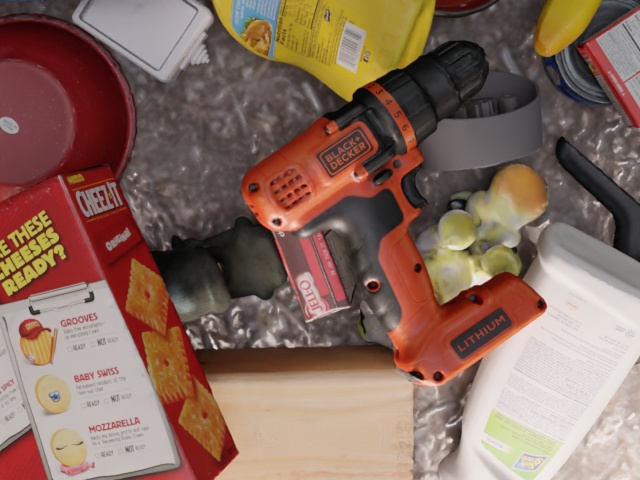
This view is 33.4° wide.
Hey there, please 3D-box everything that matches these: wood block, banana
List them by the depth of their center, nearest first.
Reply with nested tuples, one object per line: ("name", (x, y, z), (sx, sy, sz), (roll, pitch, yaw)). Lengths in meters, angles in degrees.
("banana", (0.181, -0.221, 0.765), (0.069, 0.037, 0.198), (2, 78, -10))
("wood block", (-0.038, 0.131, 0.793), (0.206, 0.091, 0.090), (-1, 97, -1))

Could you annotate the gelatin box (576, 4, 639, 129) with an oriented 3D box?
("gelatin box", (0.242, -0.134, 0.764), (0.089, 0.030, 0.073), (-34, 95, 2))

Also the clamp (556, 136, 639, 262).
("clamp", (0.265, -0.023, 0.806), (0.120, 0.039, 0.171), (-24, 103, 17))

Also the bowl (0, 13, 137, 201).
("bowl", (-0.218, -0.085, 0.779), (0.162, 0.055, 0.162), (0, 97, -1))

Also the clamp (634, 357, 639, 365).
("clamp", (0.249, 0.061, 0.797), (0.210, 0.036, 0.164), (-15, 107, 18))

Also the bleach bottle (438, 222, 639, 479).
("bleach bottle", (0.150, 0.116, 0.788), (0.102, 0.068, 0.251), (29, 115, 4))

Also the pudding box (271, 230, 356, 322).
("pudding box", (-0.005, 0.001, 0.766), (0.039, 0.113, 0.090), (-18, 97, 9))

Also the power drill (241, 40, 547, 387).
("power drill", (0.068, -0.015, 0.696), (0.184, 0.057, 0.187), (-34, 97, -7))

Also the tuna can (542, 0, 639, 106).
("tuna can", (0.211, -0.143, 0.795), (0.086, 0.034, 0.086), (0, 97, -2))

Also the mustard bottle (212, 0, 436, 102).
("mustard bottle", (-0.018, -0.169, 0.755), (0.192, 0.058, 0.096), (28, 132, 16))

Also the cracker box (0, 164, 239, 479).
("cracker box", (-0.172, 0.079, 0.703), (0.164, 0.072, 0.214), (-22, 93, 21))
